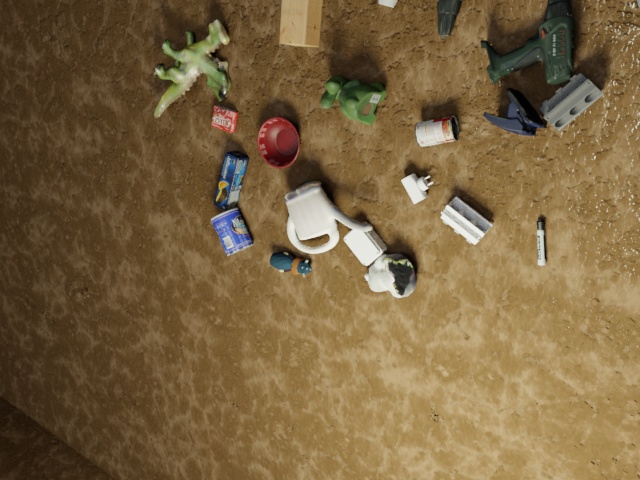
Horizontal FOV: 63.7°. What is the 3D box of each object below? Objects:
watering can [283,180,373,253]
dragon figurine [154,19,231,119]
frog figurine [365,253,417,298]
[{"bbox_3d":[0.005,-0.079,1.575,0.344,0.105,0.224,-19,92,46],"label":"watering can"},{"bbox_3d":[-0.415,-0.551,1.734,0.244,0.124,0.403,30,117,12],"label":"dragon figurine"},{"bbox_3d":[0.211,0.110,1.533,0.137,0.124,0.157,51,158,1],"label":"frog figurine"}]
